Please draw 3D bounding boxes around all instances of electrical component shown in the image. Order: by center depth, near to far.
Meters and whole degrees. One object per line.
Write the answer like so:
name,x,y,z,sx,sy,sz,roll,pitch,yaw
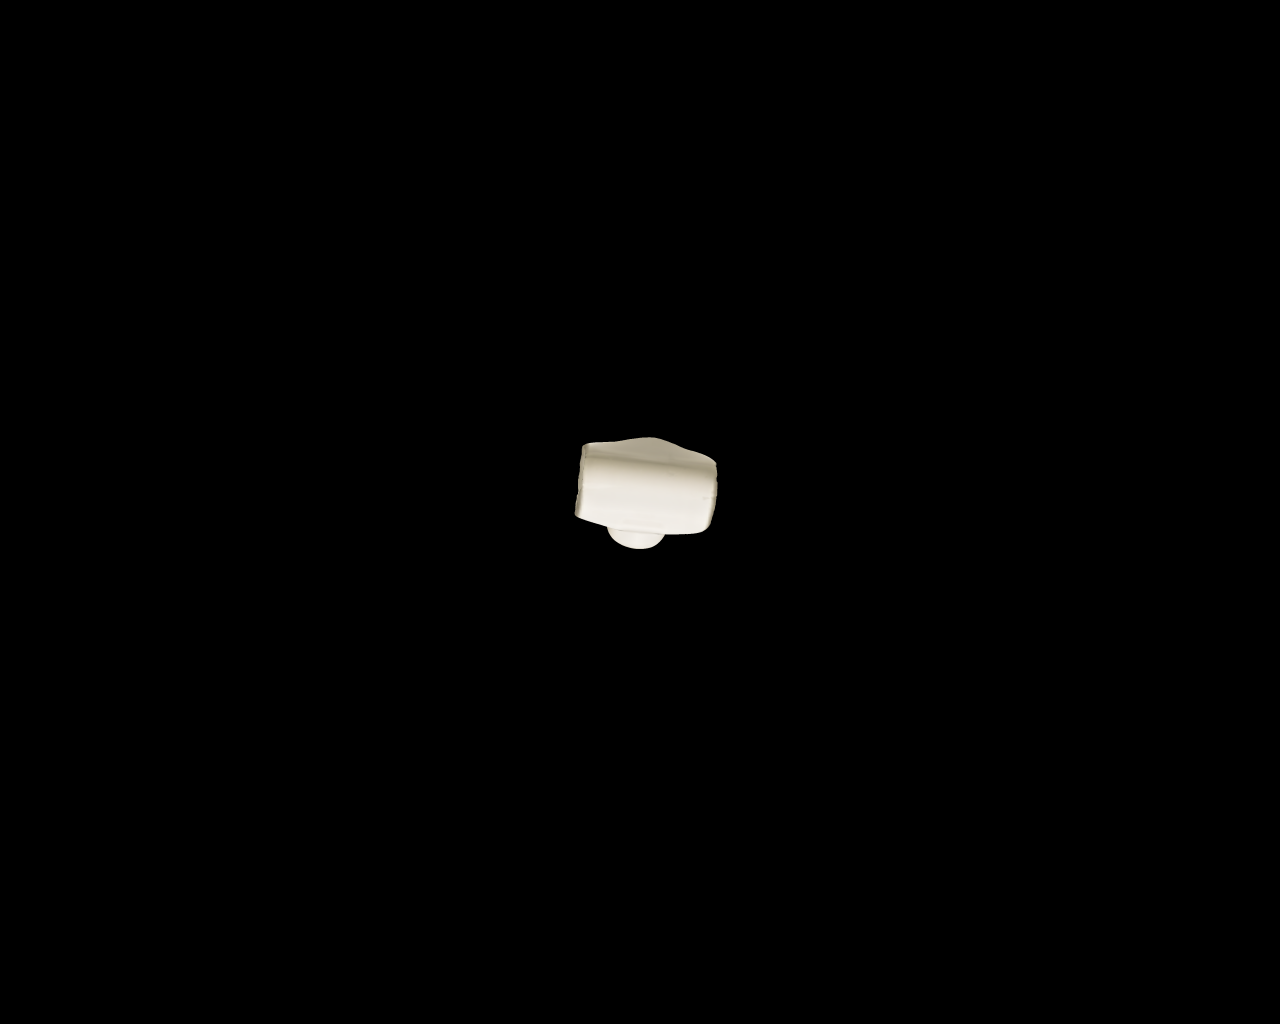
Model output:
electrical component,0.001,-0.003,0.650,0.077,0.043,0.079,6,-43,-7
